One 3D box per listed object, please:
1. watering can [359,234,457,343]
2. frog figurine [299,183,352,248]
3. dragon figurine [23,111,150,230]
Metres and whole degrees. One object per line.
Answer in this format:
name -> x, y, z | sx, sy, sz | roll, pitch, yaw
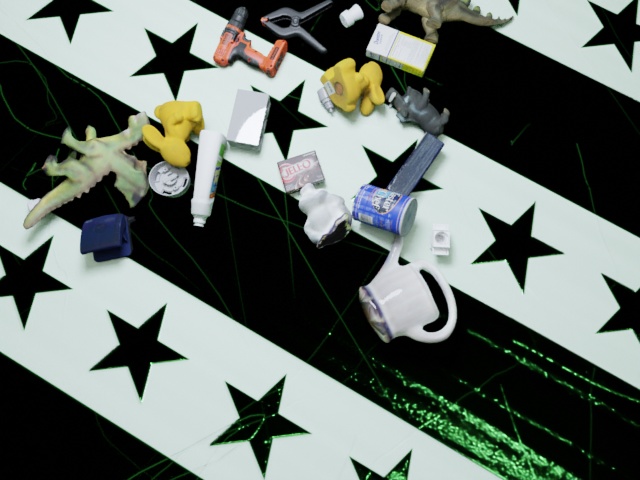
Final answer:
watering can -> 0.200, 0.112, 1.321 | 0.225, 0.102, 0.353 | -25, 67, -4
frog figurine -> 0.004, -0.068, 1.352 | 0.162, 0.123, 0.135 | 50, 121, 31
dragon figurine -> -0.582, -0.171, 1.374 | 0.242, 0.121, 0.413 | 24, 81, -4
